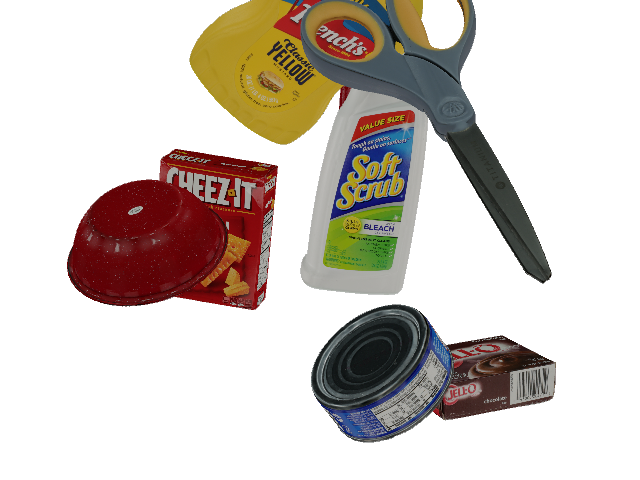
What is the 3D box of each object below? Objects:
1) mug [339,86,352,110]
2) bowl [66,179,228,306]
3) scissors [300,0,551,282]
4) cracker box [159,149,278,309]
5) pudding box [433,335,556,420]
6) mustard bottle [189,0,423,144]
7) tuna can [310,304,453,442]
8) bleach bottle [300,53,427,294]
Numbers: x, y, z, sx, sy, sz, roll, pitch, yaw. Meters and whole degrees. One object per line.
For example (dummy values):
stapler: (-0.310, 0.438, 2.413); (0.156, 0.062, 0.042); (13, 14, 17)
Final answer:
mug: (0.071, -0.165, 1.297); (0.093, 0.081, 0.117); (18, 26, 30)
bowl: (-0.173, -0.010, 1.034); (0.162, 0.055, 0.162); (-6, 40, 5)
scissors: (0.041, -0.059, 0.492); (0.096, 0.202, 0.016); (-6, -37, 4)
cracker box: (-0.158, -0.014, 1.582); (0.164, 0.214, 0.072); (10, 20, 10)
pudding box: (0.135, 0.118, 0.937); (0.113, 0.039, 0.090); (-5, 13, -21)
mustard bottle: (0.008, -0.146, 0.692); (0.192, 0.096, 0.058); (-35, 23, 34)
tuna can: (0.037, 0.080, 0.661); (0.086, 0.033, 0.086); (-27, 30, 17)
bleach bottle: (0.043, -0.077, 0.971); (0.102, 0.251, 0.068); (5, 22, -1)
